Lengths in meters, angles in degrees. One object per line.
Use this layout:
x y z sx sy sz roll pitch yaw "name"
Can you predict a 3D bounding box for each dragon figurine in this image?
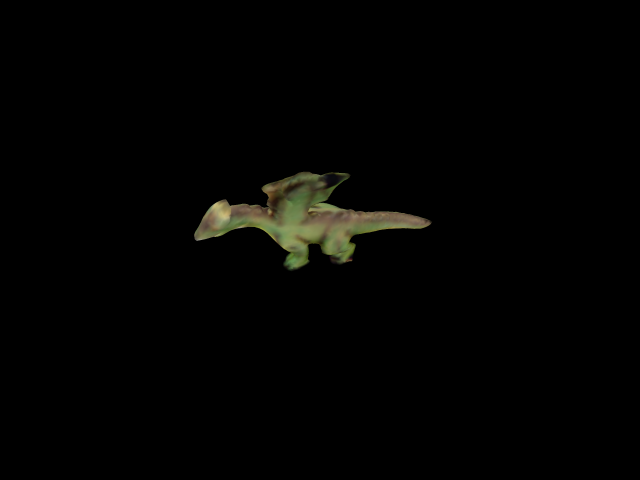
0.003 -0.043 0.850 0.410 0.124 0.239 -10 -18 -3 "dragon figurine"
